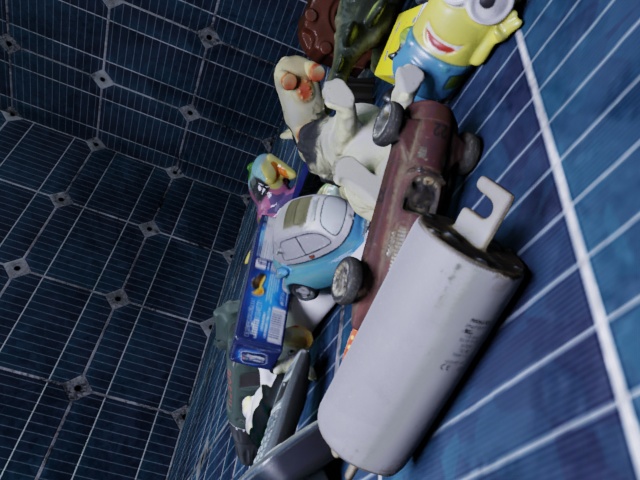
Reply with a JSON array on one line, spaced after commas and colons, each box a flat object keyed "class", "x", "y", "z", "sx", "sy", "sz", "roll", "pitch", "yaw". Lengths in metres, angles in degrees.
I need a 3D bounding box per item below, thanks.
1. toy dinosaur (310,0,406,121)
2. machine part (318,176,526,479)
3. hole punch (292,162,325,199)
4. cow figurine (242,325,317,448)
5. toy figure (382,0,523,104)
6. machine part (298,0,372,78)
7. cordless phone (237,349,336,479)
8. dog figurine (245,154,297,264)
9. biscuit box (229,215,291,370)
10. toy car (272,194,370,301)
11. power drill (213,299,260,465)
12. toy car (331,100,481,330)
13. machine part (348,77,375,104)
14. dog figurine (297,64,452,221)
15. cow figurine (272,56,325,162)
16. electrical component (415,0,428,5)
[{"class": "toy dinosaur", "x": 0.073, "y": -0.341, "z": 0.789, "sx": 0.198, "sy": 0.105, "sz": 0.471, "roll": 85, "pitch": -158, "yaw": -74}, {"class": "machine part", "x": 0.064, "y": 0.072, "z": 0.365, "sx": 0.079, "sy": 0.079, "sz": 0.243, "roll": -97, "pitch": 30, "yaw": -65}, {"class": "hole punch", "x": 0.016, "y": -0.109, "z": 0.859, "sx": 0.116, "sy": 0.092, "sz": 0.142, "roll": -83, "pitch": 13, "yaw": -59}, {"class": "cow figurine", "x": -0.052, "y": 0.199, "z": 0.711, "sx": 0.098, "sy": 0.068, "sz": 0.167, "roll": -108, "pitch": 36, "yaw": -63}, {"class": "toy figure", "x": 0.125, "y": -0.201, "z": 0.520, "sx": 0.180, "sy": 0.082, "sz": 0.089, "roll": 121, "pitch": 163, "yaw": -53}, {"class": "machine part", "x": 0.051, "y": -0.377, "z": 0.935, "sx": 0.056, "sy": 0.179, "sz": 0.179, "roll": 178, "pitch": 111, "yaw": -74}, {"class": "cordless phone", "x": -0.022, "y": 0.187, "z": 0.568, "sx": 0.146, "sy": 0.089, "sz": 0.184, "roll": 122, "pitch": 167, "yaw": -48}, {"class": "dog figurine", "x": -0.111, "y": -0.051, "z": 1.149, "sx": 0.219, "sy": 0.191, "sz": 0.108, "roll": -57, "pitch": 15, "yaw": -13}, {"class": "biscuit box", "x": -0.070, "y": 0.064, "z": 0.705, "sx": 0.062, "sy": 0.059, "sz": 0.203, "roll": 117, "pitch": 164, "yaw": -49}, {"class": "toy car", "x": -0.001, "y": -0.002, "z": 0.623, "sx": 0.162, "sy": 0.102, "sz": 0.109, "roll": -17, "pitch": 47, "yaw": 40}, {"class": "power drill", "x": -0.129, "y": 0.211, "z": 0.867, "sx": 0.207, "sy": 0.086, "sz": 0.231, "roll": -109, "pitch": 21, "yaw": -59}, {"class": "toy car", "x": 0.073, "y": -0.020, "z": 0.438, "sx": 0.053, "sy": 0.089, "sz": 0.202, "roll": -15, "pitch": 57, "yaw": 68}, {"class": "machine part", "x": 0.051, "y": -0.212, "z": 0.919, "sx": 0.039, "sy": 0.084, "sz": 0.138, "roll": 44, "pitch": 130, "yaw": 38}, {"class": "dog figurine", "x": 0.047, "y": -0.071, "z": 0.567, "sx": 0.190, "sy": 0.121, "sz": 0.172, "roll": 138, "pitch": 126, "yaw": -73}, {"class": "cow figurine", "x": -0.028, "y": -0.209, "z": 0.891, "sx": 0.127, "sy": 0.085, "sz": 0.194, "roll": -121, "pitch": 11, "yaw": -49}, {"class": "electrical component", "x": 0.161, "y": -0.359, "z": 0.667, "sx": 0.115, "sy": 0.058, "sz": 0.134, "roll": -101, "pitch": 31, "yaw": -71}]
